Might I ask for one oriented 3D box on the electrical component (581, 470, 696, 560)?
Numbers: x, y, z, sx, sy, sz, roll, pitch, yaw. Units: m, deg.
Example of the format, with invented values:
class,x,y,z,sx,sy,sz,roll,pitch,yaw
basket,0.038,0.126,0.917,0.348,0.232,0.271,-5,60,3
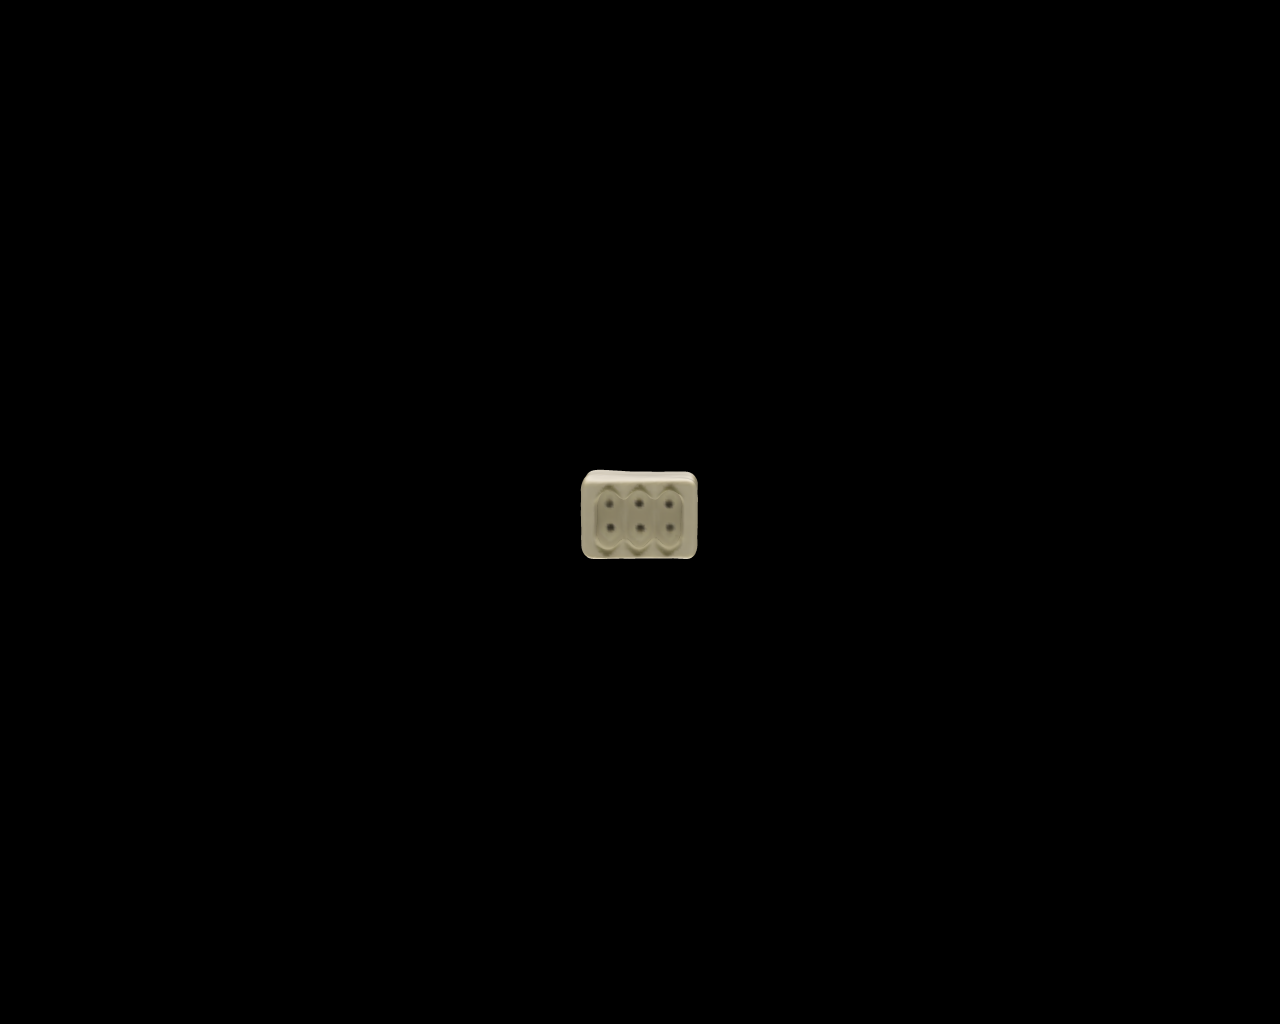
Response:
class,x,y,z,sx,sy,sz,roll,pitch,yaw
electrical component,0.001,-0.003,0.650,0.066,0.047,0.077,0,12,2
